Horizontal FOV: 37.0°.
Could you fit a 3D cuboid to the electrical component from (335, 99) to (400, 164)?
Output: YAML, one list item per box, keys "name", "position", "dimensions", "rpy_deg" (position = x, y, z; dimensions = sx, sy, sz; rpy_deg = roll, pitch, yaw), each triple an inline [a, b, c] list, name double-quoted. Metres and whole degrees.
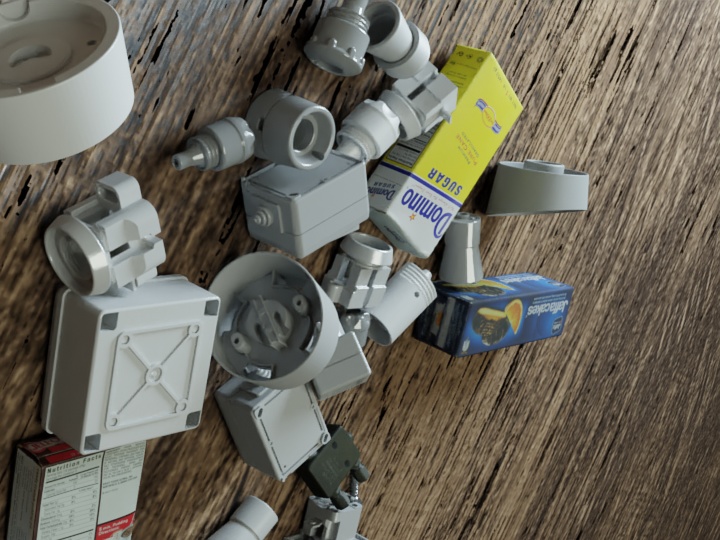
- name: "electrical component"
  position: [0.001, -0.107, 0.883]
  dimensions: [0.062, 0.043, 0.043]
  rpy_deg: [-47, 139, -21]

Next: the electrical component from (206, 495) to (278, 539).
- name: "electrical component"
  position: [-0.103, 0.230, 0.940]
  dimensions: [0.065, 0.044, 0.044]
  rpy_deg: [-49, 140, -29]

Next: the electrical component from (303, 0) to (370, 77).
- name: "electrical component"
  position: [-0.012, -0.183, 0.827]
  dimensions: [0.048, 0.048, 0.062]
  rpy_deg: [31, 77, -53]

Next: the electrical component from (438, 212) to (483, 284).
- name: "electrical component"
  position: [0.100, -0.024, 1.050]
  dimensions: [0.044, 0.044, 0.065]
  rpy_deg: [-21, 119, -43]

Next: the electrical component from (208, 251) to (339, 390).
- name: "electrical component"
  position: [-0.068, 0.042, 0.838]
  dimensions: [0.099, 0.099, 0.064]
  rpy_deg: [-60, 149, -8]

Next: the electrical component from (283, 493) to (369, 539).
- name: "electrical component"
  position: [-0.029, 0.250, 1.037]
  dimensions: [0.081, 0.042, 0.063]
  rpy_deg: [1, 106, -51]

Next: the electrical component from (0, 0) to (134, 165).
- name: "electrical component"
  position: [-0.182, -0.104, 0.615]
  dimensions: [0.108, 0.108, 0.060]
  rpy_deg: [-41, 142, -29]

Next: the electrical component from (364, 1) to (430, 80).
- name: "electrical component"
  position: [0.026, -0.185, 0.871]
  dimensions: [0.055, 0.045, 0.045]
  rpy_deg: [32, 84, -53]

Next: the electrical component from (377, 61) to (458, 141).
- name: "electrical component"
  position: [0.047, -0.142, 0.911]
  dimensions: [0.055, 0.066, 0.048]
  rpy_deg: [-41, 164, -12]

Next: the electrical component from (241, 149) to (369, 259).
- name: "electrical component"
  position: [-0.046, -0.050, 0.841]
  dimensions: [0.096, 0.062, 0.061]
  rpy_deg: [-33, 132, -36]

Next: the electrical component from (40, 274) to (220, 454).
- name: "electrical component"
  position: [-0.163, 0.064, 0.765]
  dimensions: [0.109, 0.056, 0.108]
  rpy_deg: [-7, 114, -49]

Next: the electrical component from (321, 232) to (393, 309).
- name: "electrical component"
  position: [0.000, 0.000, 0.938]
  dimensions: [0.066, 0.048, 0.055]
  rpy_deg: [-1, 117, -50]

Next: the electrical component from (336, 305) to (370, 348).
- name: "electrical component"
  position: [-0.011, 0.063, 0.966]
  dimensions: [0.035, 0.035, 0.061]
  rpy_deg: [-15, 122, -46]

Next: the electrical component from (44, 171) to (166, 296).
- name: "electrical component"
  position: [-0.170, -0.018, 0.713]
  dimensions: [0.057, 0.058, 0.078]
  rpy_deg: [-35, 133, -38]

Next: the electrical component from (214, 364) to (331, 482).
- name: "electrical component"
  position: [-0.077, 0.116, 0.898]
  dimensions: [0.062, 0.061, 0.096]
  rpy_deg: [-39, 127, -31]

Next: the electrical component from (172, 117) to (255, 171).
- name: "electrical component"
  position: [-0.107, -0.087, 0.771]
  dimensions: [0.061, 0.035, 0.035]
  rpy_deg: [-28, 129, -36]

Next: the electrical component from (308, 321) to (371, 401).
- name: "electrical component"
  position: [-0.028, 0.065, 0.912]
  dimensions: [0.047, 0.076, 0.065]
  rpy_deg: [-23, 171, -7]

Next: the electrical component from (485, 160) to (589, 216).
- name: "electrical component"
  position: [0.178, -0.076, 1.073]
  dimensions: [0.099, 0.099, 0.064]
  rpy_deg: [-5, 107, -49]

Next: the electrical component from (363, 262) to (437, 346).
- name: "electrical component"
  position: [0.038, 0.028, 1.000]
  dimensions: [0.081, 0.043, 0.043]
  rpy_deg: [-44, 137, -27]

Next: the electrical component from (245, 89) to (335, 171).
- name: "electrical component"
  position: [-0.052, -0.105, 0.817]
  dimensions: [0.055, 0.047, 0.055]
  rpy_deg: [-26, 128, -40]
